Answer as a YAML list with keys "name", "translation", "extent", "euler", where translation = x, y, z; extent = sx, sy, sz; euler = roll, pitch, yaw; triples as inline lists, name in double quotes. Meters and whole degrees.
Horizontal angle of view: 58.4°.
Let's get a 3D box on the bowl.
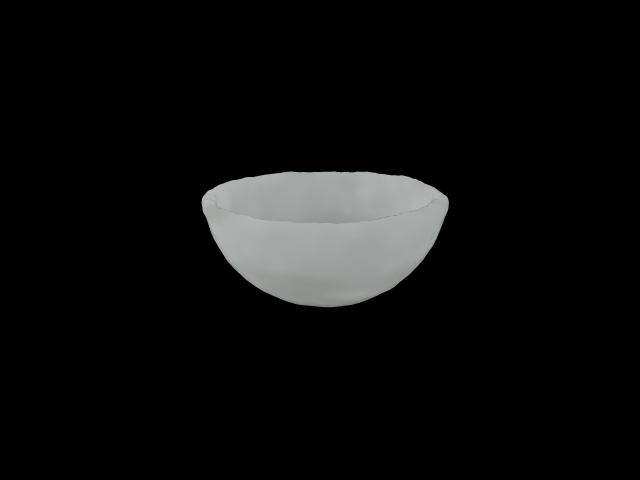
- name: "bowl"
  translation: [0.004, 0.001, 0.400]
  extent: [0.167, 0.075, 0.167]
  euler: [0, 18, 0]
